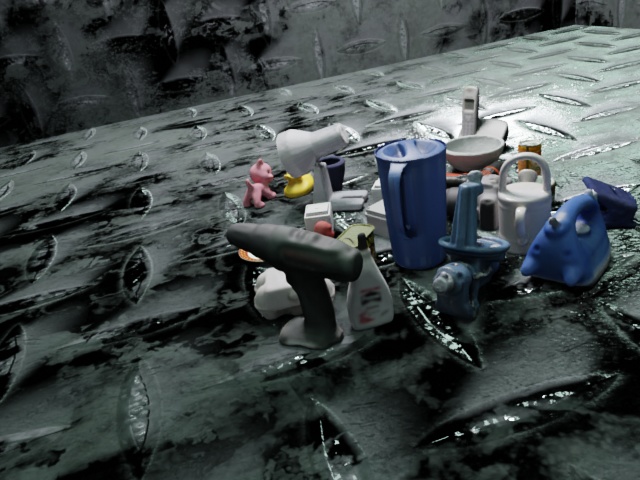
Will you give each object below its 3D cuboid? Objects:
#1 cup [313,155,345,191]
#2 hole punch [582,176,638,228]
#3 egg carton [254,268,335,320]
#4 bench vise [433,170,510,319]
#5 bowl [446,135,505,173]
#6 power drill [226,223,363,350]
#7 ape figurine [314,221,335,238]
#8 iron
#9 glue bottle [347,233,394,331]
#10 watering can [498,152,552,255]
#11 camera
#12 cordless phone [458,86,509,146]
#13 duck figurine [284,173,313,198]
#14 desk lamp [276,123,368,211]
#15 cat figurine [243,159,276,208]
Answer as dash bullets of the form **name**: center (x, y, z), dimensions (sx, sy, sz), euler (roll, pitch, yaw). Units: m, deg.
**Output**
- **cup**: center (0.030, -0.176, 1.563), dimensions (0.091, 0.095, 0.118), euler (-3, 26, 13)
- **hole punch**: center (0.591, -0.082, 1.171), dimensions (0.101, 0.091, 0.109), euler (-4, 26, 13)
- **egg carton**: center (-0.048, 0.093, 1.061), dimensions (0.150, 0.069, 0.107), euler (-10, 25, -1)
- **bench vise**: center (0.253, 0.008, 0.955), dimensions (0.121, 0.220, 0.207), euler (-1, 27, 19)
- **bowl**: center (0.415, -0.227, 1.554), dimensions (0.167, 0.075, 0.167), euler (-8, 25, 4)
- **power drill**: center (-0.037, 0.071, 0.941), dimensions (0.229, 0.209, 0.076), euler (2, 28, 23)
- **ape figurine**: center (0.011, 0.004, 1.199), dimensions (0.076, 0.092, 0.078), euler (-8, 26, 5)
- **iron**: center (0.460, -0.020, 1.031), dimensions (0.118, 0.142, 0.259), euler (14, 34, 40)
- **glue bottle**: center (0.077, 0.066, 0.951), dimensions (0.078, 0.173, 0.037), euler (-15, 26, -11)
- **watering can**: center (0.397, -0.081, 1.119), dimensions (0.101, 0.194, 0.173), euler (-8, 26, 4)
- **camera**: center (0.349, -0.098, 1.279), dimensions (0.136, 0.101, 0.143), euler (6, 30, 29)
- **cordless phone**: center (0.472, -0.352, 1.664), dimensions (0.147, 0.185, 0.094), euler (14, 35, 41)
- **duck figurine**: center (-0.063, -0.176, 1.606), dimensions (0.077, 0.086, 0.105), euler (10, 32, 36)
- **desk lamp**: center (0.006, -0.186, 1.453), dimensions (0.202, 0.214, 0.118), euler (-2, 27, 16)
- **cat figurine**: center (-0.171, -0.164, 1.584), dimensions (0.067, 0.118, 0.128), euler (2, 28, 24)
